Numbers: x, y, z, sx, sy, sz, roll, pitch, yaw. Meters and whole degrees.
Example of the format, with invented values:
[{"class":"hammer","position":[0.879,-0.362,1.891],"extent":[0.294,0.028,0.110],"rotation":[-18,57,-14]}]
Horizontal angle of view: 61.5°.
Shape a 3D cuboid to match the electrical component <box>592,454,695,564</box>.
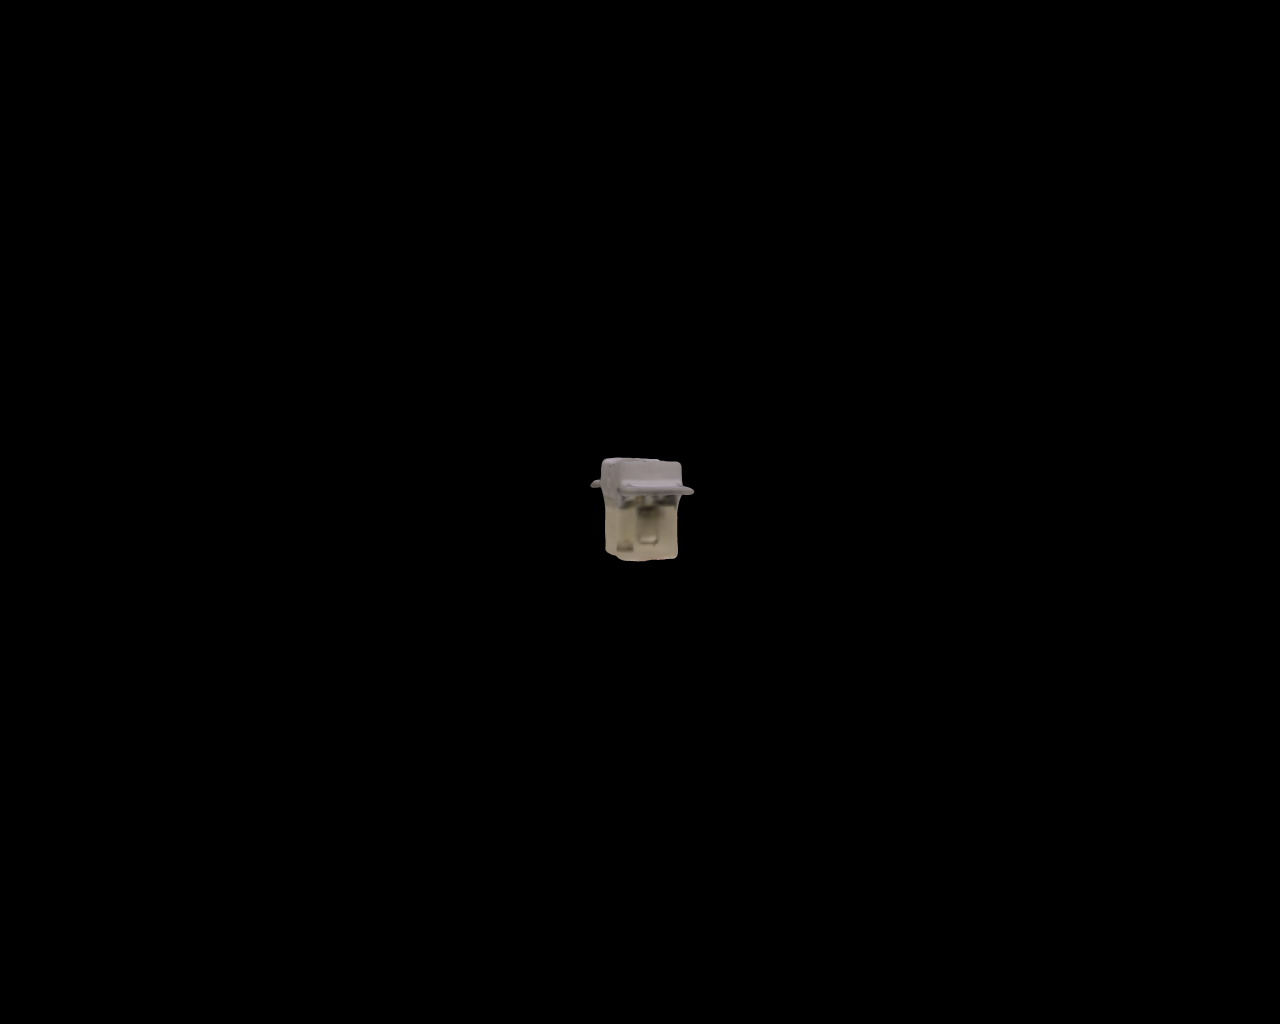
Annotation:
[{"class":"electrical component","position":[0.001,-0.003,0.650],"extent":[0.042,0.063,0.081],"rotation":[-1,5,-15]}]
